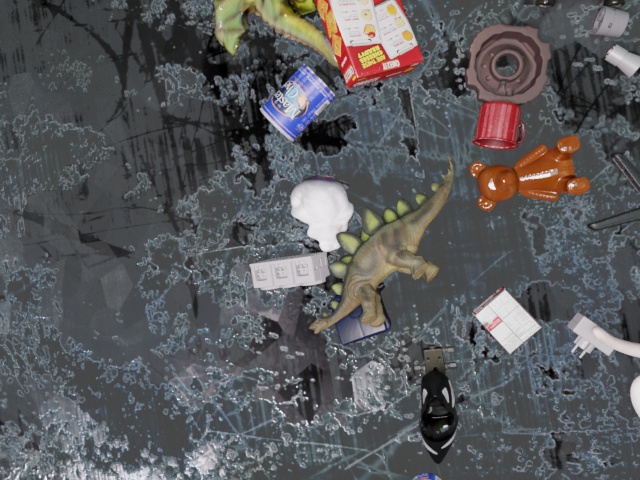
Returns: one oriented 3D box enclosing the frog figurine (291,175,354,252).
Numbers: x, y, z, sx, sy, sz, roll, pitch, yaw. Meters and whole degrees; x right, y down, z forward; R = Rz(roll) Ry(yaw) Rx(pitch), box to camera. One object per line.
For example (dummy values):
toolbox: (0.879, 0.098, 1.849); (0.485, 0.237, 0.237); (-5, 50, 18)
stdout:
frog figurine: (0.003, -0.057, 1.125); (0.137, 0.121, 0.161); (3, 80, -8)

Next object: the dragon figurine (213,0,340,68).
dragon figurine: (-0.133, -0.513, 1.173); (0.240, 0.123, 0.412); (-29, 83, 27)

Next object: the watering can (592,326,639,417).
watering can: (0.693, 0.254, 0.985); (0.223, 0.105, 0.345); (-36, 100, 10)
